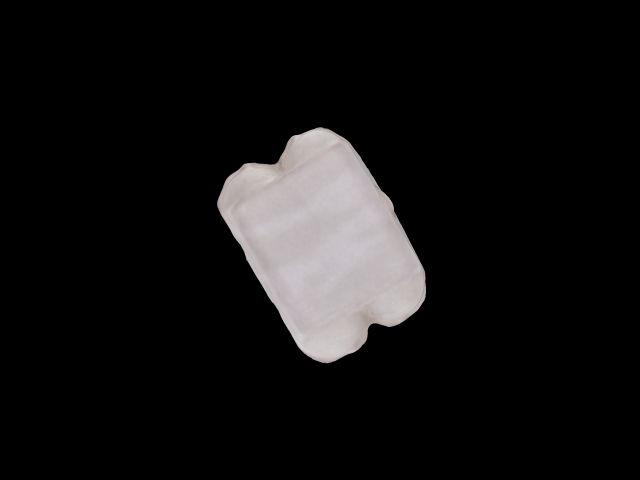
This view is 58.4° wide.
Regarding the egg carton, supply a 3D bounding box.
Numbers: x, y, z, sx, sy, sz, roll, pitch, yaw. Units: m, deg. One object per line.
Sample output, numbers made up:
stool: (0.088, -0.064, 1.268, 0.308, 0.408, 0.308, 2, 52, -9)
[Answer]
egg carton: (0.004, 0.001, 0.400, 0.107, 0.069, 0.150, -32, 86, -2)
